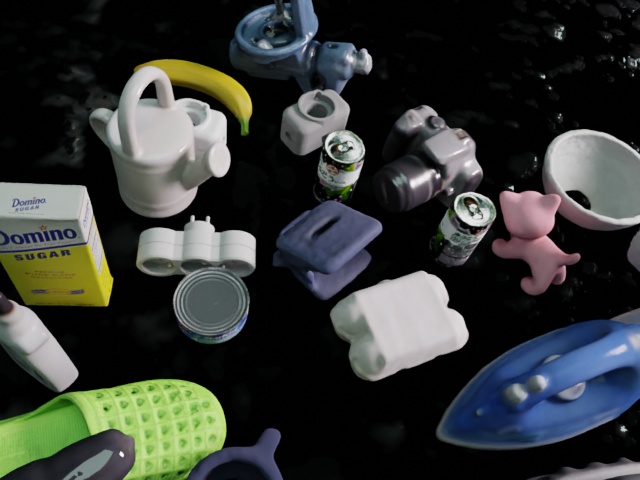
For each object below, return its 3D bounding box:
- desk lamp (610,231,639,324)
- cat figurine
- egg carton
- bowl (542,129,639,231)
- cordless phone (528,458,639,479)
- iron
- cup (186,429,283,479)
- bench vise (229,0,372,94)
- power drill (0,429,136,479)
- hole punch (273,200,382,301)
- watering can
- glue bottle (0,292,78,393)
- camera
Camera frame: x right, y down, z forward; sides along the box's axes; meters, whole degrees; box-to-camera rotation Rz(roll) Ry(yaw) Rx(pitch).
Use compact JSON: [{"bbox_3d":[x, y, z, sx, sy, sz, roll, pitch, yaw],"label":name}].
[{"bbox_3d":[0.432,0.074,0.660,0.118,0.213,0.203,-13,62,-17],"label":"desk lamp"},{"bbox_3d":[0.280,-0.008,0.740,0.067,0.118,0.127,-27,67,-23],"label":"cat figurine"},{"bbox_3d":[0.092,0.099,0.670,0.150,0.069,0.107,-17,63,-19],"label":"egg carton"},{"bbox_3d":[0.389,-0.074,0.825,0.167,0.075,0.167,5,58,-7],"label":"bowl"},{"bbox_3d":[0.288,0.253,0.542,0.148,0.185,0.094,-7,60,-14],"label":"cordless phone"},{"bbox_3d":[0.257,0.154,0.623,0.259,0.141,0.118,-16,63,-19],"label":"iron"},{"bbox_3d":[-0.075,0.238,0.540,0.091,0.095,0.118,28,58,7],"label":"cup"},{"bbox_3d":[-0.023,-0.308,0.808,0.207,0.220,0.121,5,58,-7],"label":"bench vise"},{"bbox_3d":[-0.239,0.240,0.442,0.230,0.208,0.075,-30,68,-25],"label":"power drill"},{"bbox_3d":[0.006,0.003,0.700,0.101,0.091,0.109,42,61,16],"label":"hole punch"},{"bbox_3d":[-0.191,-0.118,0.678,0.173,0.194,0.101,5,58,-7],"label":"watering can"},{"bbox_3d":[-0.282,0.091,0.547,0.078,0.173,0.037,34,59,11],"label":"glue bottle"},{"bbox_3d":[0.133,-0.107,0.784,0.137,0.101,0.143,-27,67,-24],"label":"camera"}]
